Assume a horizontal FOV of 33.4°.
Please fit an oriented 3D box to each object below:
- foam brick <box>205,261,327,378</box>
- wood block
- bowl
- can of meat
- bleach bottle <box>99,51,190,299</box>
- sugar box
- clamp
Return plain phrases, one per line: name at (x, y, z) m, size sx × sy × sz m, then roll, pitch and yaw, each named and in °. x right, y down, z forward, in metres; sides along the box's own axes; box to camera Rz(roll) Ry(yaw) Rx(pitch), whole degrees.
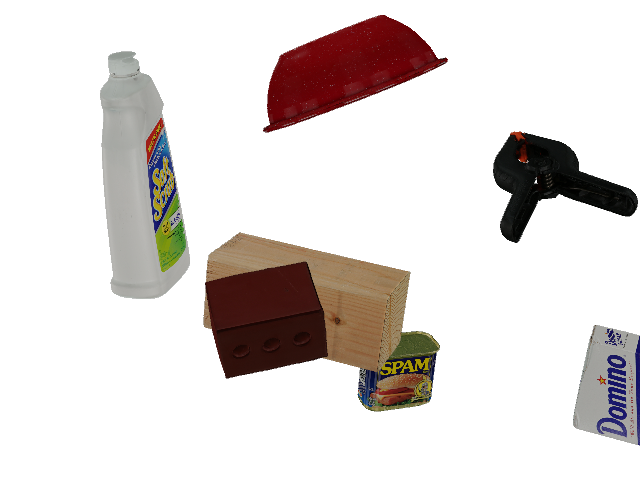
foam brick at (-0.039, 0.056, 0.763) m, size 0.078 × 0.051 × 0.053 m, roll -12°, pitch -44°, yaw -6°
wood block at (-0.016, 0.066, 1.181) m, size 0.206 × 0.091 × 0.090 m, roll 13°, pitch 22°, yaw 17°
bowl at (0.019, -0.142, 0.872) m, size 0.162 × 0.055 × 0.162 m, roll -21°, pitch 8°, yaw 3°
can of meat at (0.100, 0.172, 1.398) m, size 0.102 × 0.084 × 0.057 m, roll -4°, pitch 25°, yaw -18°
bleach bottle at (-0.194, -0.071, 1.125) m, size 0.068 × 0.251 × 0.102 m, roll 4°, pitch 27°, yaw 18°
sugar box at (0.319, 0.142, 0.942) m, size 0.176 × 0.093 × 0.048 m, roll 11°, pitch 23°, yaw 15°
clamp at (0.216, -0.056, 0.982) m, size 0.120 × 0.039 × 0.171 m, roll -4°, pitch 33°, yaw 3°
